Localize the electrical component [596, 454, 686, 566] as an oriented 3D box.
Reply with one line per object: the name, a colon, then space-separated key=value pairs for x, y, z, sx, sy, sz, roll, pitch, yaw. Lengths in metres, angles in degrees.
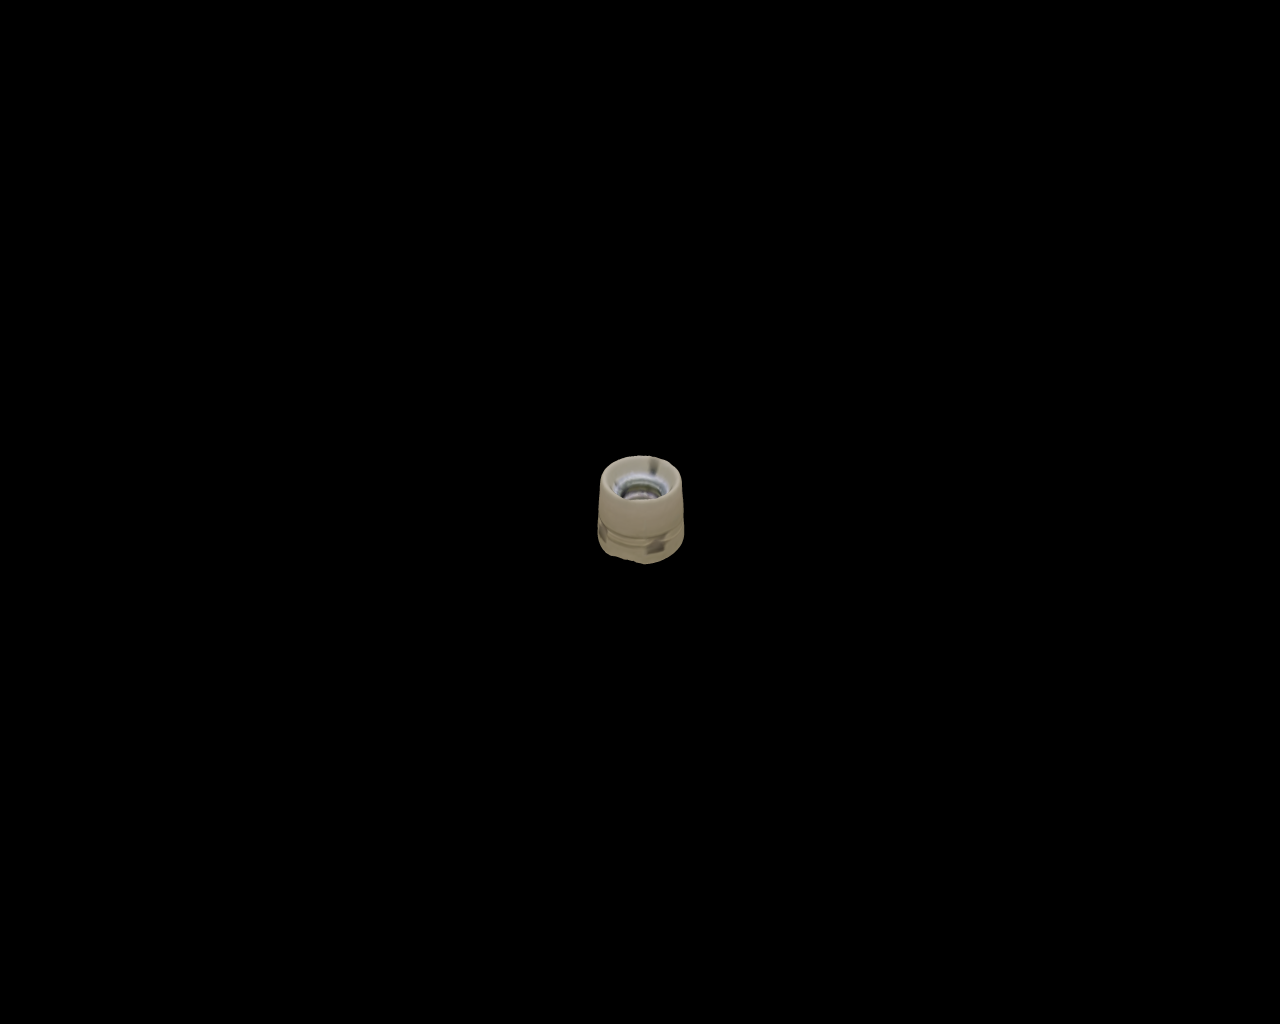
electrical component: x=0.001 y=-0.003 z=0.650 sx=0.055 sy=0.047 sz=0.055 roll=0 pitch=38 yaw=0
